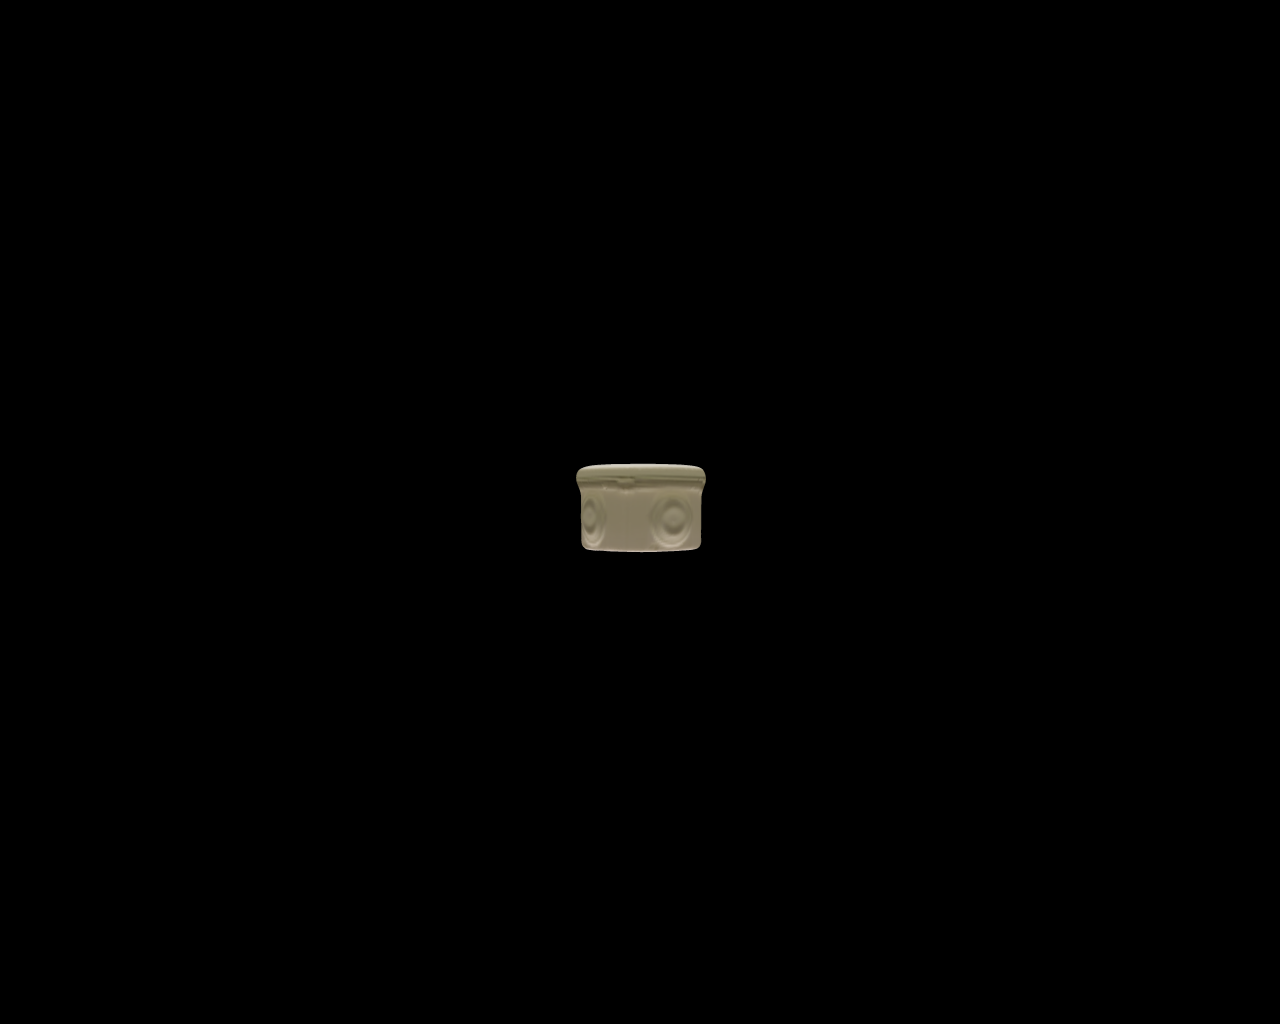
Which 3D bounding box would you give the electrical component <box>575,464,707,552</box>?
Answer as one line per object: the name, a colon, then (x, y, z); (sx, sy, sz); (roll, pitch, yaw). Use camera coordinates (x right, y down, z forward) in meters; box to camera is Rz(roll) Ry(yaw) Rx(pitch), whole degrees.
electrical component: (0.001, -0.003, 0.650); (0.080, 0.051, 0.080); (0, 0, 0)
